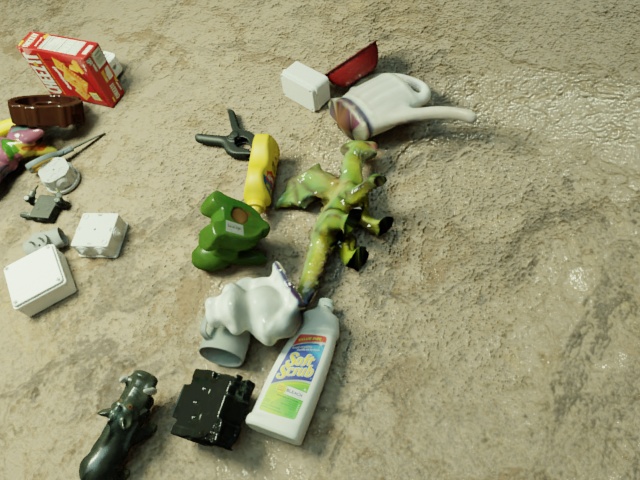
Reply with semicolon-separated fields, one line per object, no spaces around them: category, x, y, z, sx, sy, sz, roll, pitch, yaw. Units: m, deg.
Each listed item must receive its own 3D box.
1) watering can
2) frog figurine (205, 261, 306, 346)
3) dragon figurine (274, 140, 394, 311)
watering can;0.161;-0.294;1.152;0.226;0.102;0.353;-31;42;-13
frog figurine;-0.113;0.126;0.904;0.160;0.139;0.120;-27;-25;-10
dragon figurine;0.003;-0.054;1.063;0.245;0.413;0.120;31;-15;42
